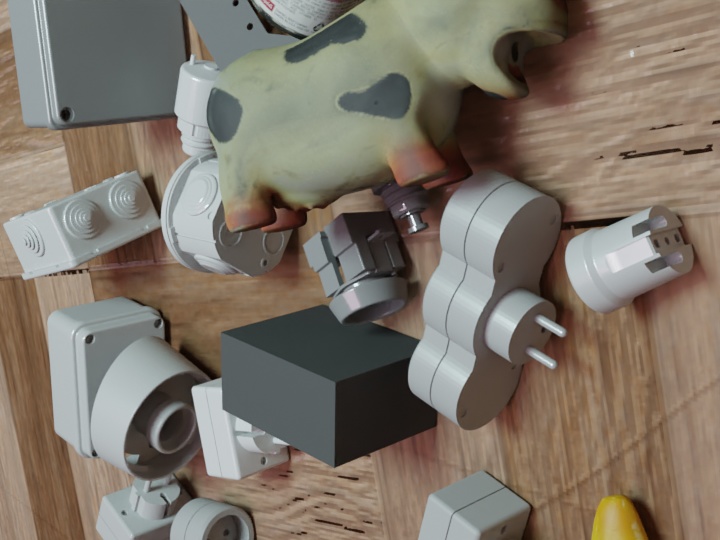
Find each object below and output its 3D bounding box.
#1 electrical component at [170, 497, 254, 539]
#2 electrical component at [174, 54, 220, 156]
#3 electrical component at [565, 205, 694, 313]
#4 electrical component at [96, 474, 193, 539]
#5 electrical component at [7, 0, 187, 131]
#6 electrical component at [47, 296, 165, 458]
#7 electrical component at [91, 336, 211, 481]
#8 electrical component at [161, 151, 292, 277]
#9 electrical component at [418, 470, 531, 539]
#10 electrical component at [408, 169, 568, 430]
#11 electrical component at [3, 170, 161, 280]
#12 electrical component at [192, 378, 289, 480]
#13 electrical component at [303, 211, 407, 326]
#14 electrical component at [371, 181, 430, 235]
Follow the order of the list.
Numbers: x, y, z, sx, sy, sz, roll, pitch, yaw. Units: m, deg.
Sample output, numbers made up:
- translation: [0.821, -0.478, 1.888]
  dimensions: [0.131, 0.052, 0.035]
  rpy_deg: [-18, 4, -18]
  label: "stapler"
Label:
- translation: [-0.118, 0.243, 0.831]
  dimensions: [0.074, 0.052, 0.138]
  rpy_deg: [2, 102, 47]
  label: "electrical component"
- translation: [-0.106, -0.105, 0.730]
  dimensions: [0.040, 0.040, 0.078]
  rpy_deg: [37, 126, 35]
  label: "electrical component"
- translation: [0.126, -0.006, 0.503]
  dimensions: [0.046, 0.040, 0.040]
  rpy_deg: [-29, 79, 42]
  label: "electrical component"
- translation: [-0.166, 0.186, 0.857]
  dimensions: [0.047, 0.066, 0.076]
  rpy_deg: [43, 129, 32]
  label: "electrical component"
- translation: [-0.180, -0.156, 0.747]
  dimensions: [0.056, 0.109, 0.108]
  rpy_deg: [9, 107, 49]
  label: "electrical component"
- translation: [-0.199, 0.085, 0.858]
  dimensions: [0.057, 0.078, 0.113]
  rpy_deg: [20, 115, 47]
  label: "electrical component"
- translation: [-0.156, 0.105, 0.805]
  dimensions: [0.064, 0.099, 0.099]
  rpy_deg: [26, 119, 34]
  label: "electrical component"
- translation: [-0.084, -0.035, 0.697]
  dimensions: [0.051, 0.080, 0.080]
  rpy_deg: [12, 109, 40]
  label: "electrical component"
- translation: [0.074, 0.164, 0.601]
  dimensions: [0.077, 0.047, 0.065]
  rpy_deg: [33, 123, 38]
  label: "electrical component"
- translation: [0.076, 0.025, 0.556]
  dimensions: [0.074, 0.052, 0.138]
  rpy_deg: [33, 123, 38]
  label: "electrical component"
- translation: [-0.213, -0.035, 0.826]
  dimensions: [0.100, 0.100, 0.048]
  rpy_deg: [-10, 106, 49]
  label: "electrical component"
- translation: [-0.072, 0.108, 0.747]
  dimensions: [0.077, 0.047, 0.065]
  rpy_deg: [-5, 97, 48]
  label: "electrical component"
- translation: [0.000, 0.000, 0.639]
  dimensions: [0.066, 0.048, 0.055]
  rpy_deg: [-37, 66, 46]
  label: "electrical component"
- translation: [0.020, -0.058, 0.604]
  dimensions: [0.040, 0.040, 0.078]
  rpy_deg: [-29, 78, 48]
  label: "electrical component"
